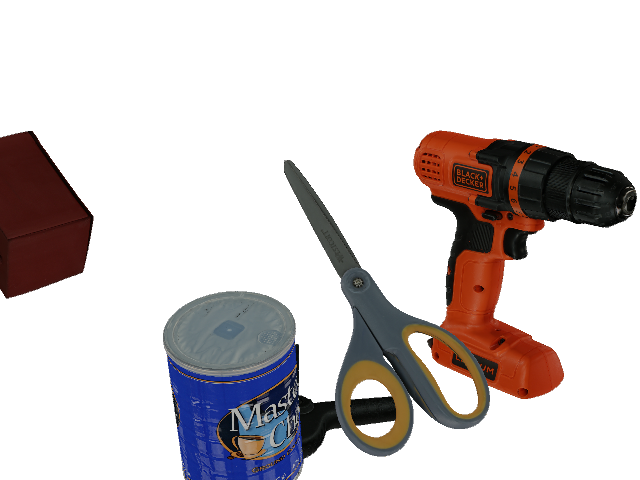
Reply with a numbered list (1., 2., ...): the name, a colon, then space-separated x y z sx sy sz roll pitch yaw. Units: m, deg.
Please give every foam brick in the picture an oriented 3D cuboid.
1. foam brick: -0.175 -0.016 0.620 0.051 0.078 0.053 -21 -32 -34

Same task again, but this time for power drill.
1. power drill: 0.146 0.018 0.793 0.057 0.188 0.185 -15 24 -38

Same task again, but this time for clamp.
1. clamp: -0.013 0.180 1.092 0.165 0.036 0.209 17 28 25

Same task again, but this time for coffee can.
1. coffee can: -0.068 0.126 0.858 0.103 0.140 0.103 -2 32 1

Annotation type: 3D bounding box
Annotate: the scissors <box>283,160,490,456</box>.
1. scissors: 0.013 0.044 0.635 0.096 0.202 0.016 -40 -19 -16
